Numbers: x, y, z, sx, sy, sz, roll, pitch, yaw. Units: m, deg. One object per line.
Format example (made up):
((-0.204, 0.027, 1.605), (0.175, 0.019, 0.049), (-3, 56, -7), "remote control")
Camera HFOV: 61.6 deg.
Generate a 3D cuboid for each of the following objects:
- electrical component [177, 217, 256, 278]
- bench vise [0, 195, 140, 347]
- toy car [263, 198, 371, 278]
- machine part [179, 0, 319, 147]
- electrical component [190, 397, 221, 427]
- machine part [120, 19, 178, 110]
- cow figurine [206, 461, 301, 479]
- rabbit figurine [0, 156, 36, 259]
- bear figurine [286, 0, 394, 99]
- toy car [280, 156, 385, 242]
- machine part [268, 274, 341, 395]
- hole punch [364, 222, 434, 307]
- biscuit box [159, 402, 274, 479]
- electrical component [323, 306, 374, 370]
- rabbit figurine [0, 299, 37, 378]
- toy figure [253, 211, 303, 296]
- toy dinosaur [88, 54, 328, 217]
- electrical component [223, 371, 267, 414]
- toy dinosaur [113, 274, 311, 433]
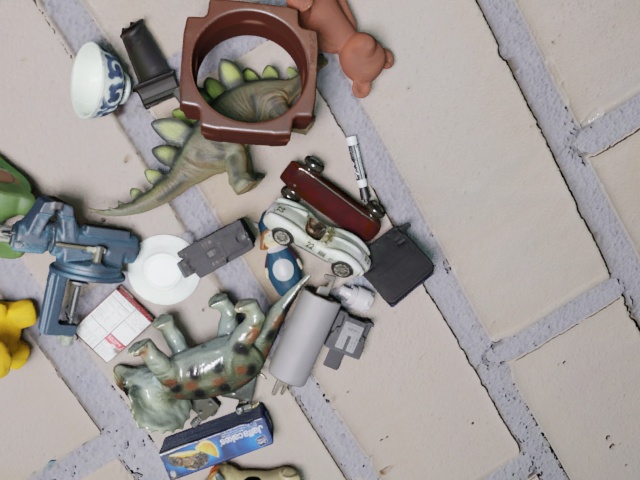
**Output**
((-0.178, 0.016, 0.919), (0.134, 0.115, 0.058), (-29, 95, -1), "electrical component")
((-0.416, 0.056, 0.873), (0.223, 0.129, 0.240), (8, 97, -49), "bench vise")
((-0.002, -0.003, 0.921), (0.202, 0.073, 0.056), (28, 129, -3), "toy car")
((-0.107, -0.250, 0.822), (0.201, 0.087, 0.201), (3, 84, -8), "machine part")
((-0.217, 0.302, 1.002), (0.094, 0.021, 0.063), (-43, 100, 1), "electrical component")
((-0.292, -0.295, 0.903), (0.084, 0.039, 0.138), (-19, 101, 4), "machine part")
((-0.130, 0.466, 1.003), (0.195, 0.085, 0.127), (-4, 104, -3), "cow figurine")
((-0.548, -0.037, 0.893), (0.159, 0.121, 0.170), (33, 112, -16), "rabbit figurine")
((0.039, -0.342, 0.885), (0.196, 0.132, 0.120), (44, 79, -3), "bear figurine")
((0.022, -0.070, 0.958), (0.202, 0.053, 0.089), (35, 114, -8), "toy car")
((-0.028, 0.174, 0.975), (0.079, 0.079, 0.243), (23, 94, -8), "machine part")
((0.137, 0.051, 0.979), (0.142, 0.092, 0.116), (-40, 69, 4), "hole punch")
((-0.188, 0.370, 0.994), (0.203, 0.063, 0.059), (-20, 100, -2), "biscuit box")
((0.043, 0.189, 1.000), (0.075, 0.048, 0.119), (27, 93, -8), "electrical component")
((-0.540, 0.160, 0.859), (0.162, 0.173, 0.122), (24, 96, -34), "rabbit figurine")
((-0.073, 0.022, 0.961), (0.064, 0.058, 0.154), (-21, 99, -30), "toy figure")
((-0.169, -0.168, 0.904), (0.198, 0.105, 0.471), (45, 82, -2), "toy dinosaur")
((-0.143, 0.267, 0.992), (0.078, 0.045, 0.102), (17, 96, -9), "electrical component")
((-0.181, 0.205, 0.926), (0.405, 0.131, 0.192), (-18, 112, 0), "toy dinosaur")
